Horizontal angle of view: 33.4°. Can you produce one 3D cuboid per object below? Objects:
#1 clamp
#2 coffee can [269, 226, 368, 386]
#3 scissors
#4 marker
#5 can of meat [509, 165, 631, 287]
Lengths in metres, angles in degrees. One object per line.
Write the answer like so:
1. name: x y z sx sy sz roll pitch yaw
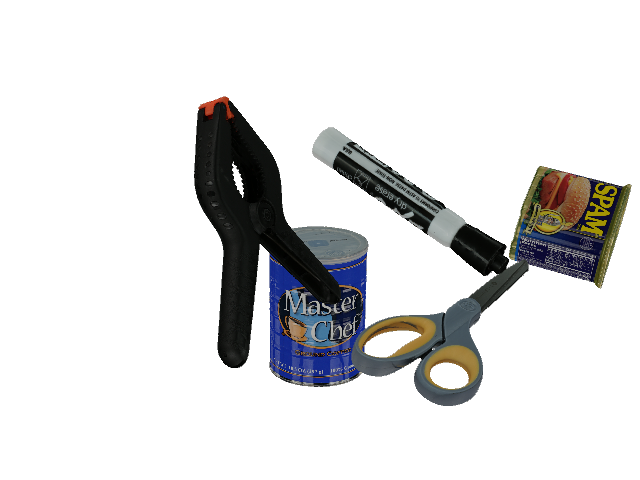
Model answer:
1. clamp: -0.051 -0.015 0.883 0.036 0.210 0.164 -13 2 34
2. coffee can: -0.003 0.067 1.113 0.103 0.140 0.103 0 19 0
3. scissors: 0.112 0.064 0.756 0.201 0.016 0.096 -17 41 -35
4. marker: 0.046 -0.020 0.552 0.121 0.020 0.020 36 15 22
5. can of meat: 0.222 -0.015 0.950 0.084 0.057 0.102 16 47 17
